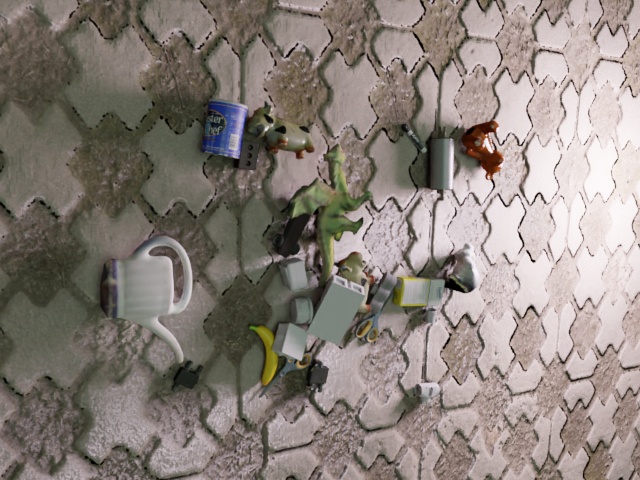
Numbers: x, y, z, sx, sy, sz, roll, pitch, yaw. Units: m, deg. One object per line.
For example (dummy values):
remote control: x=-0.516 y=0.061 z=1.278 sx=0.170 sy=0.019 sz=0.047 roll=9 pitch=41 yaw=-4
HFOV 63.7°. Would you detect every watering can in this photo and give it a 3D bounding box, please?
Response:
watering can: x=-0.442 y=0.162 z=1.321 sx=0.225 sy=0.104 sz=0.345 roll=-1 pitch=98 yaw=-25

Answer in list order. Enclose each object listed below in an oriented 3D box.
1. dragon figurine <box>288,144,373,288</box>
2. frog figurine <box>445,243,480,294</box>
dragon figurine: x=0.004 y=-0.074 z=1.474 sx=0.241 sy=0.123 sz=0.411 roll=22 pitch=88 yaw=-35
frog figurine: x=0.504 y=0.098 z=1.767 sx=0.161 sy=0.124 sz=0.134 roll=-52 pitch=149 yaw=-19
